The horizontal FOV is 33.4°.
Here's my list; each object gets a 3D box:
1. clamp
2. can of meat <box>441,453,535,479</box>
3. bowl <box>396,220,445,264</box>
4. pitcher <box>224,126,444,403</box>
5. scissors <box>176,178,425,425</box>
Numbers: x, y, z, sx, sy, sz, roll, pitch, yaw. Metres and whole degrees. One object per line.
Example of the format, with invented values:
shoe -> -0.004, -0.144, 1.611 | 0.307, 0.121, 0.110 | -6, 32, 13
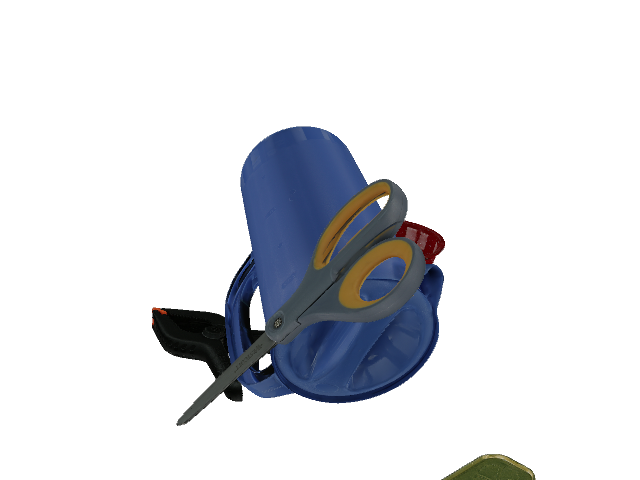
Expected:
clamp -> -0.125, 0.125, 1.260 | 0.210, 0.036, 0.164 | 15, 23, 25
can of meat -> 0.131, 0.240, 0.889 | 0.101, 0.084, 0.058 | -21, 28, -35
bowl -> 0.046, 0.022, 1.093 | 0.162, 0.055, 0.162 | 1, 17, -1
pitcher -> -0.006, 0.015, 0.905 | 0.149, 0.145, 0.243 | 0, 38, -16
scissors -> -0.009, 0.054, 0.622 | 0.016, 0.202, 0.096 | 33, 6, -37
